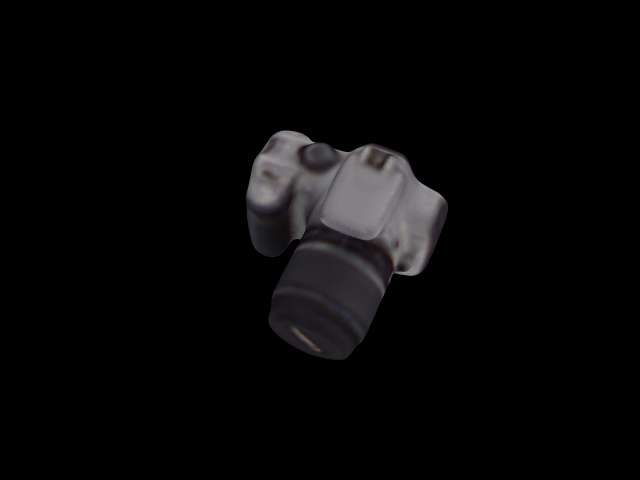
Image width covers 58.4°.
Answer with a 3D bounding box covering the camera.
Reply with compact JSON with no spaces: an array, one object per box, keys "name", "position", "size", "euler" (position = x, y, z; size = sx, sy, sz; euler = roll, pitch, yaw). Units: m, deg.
[{"name":"camera","position":[0.004,0.001,0.400],"size":[0.143,0.101,0.137],"euler":[21,62,12]}]
